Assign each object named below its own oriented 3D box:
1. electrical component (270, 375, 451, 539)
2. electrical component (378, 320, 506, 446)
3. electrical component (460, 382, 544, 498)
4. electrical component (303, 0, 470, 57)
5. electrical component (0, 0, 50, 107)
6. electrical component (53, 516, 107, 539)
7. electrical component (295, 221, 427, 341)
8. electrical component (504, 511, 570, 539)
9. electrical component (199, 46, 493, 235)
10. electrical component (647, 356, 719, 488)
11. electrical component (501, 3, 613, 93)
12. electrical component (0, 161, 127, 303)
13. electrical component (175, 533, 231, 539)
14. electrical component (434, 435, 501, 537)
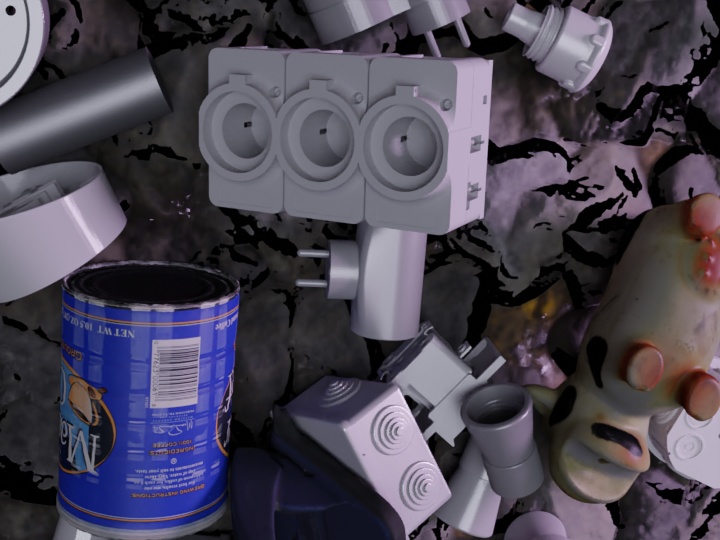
[{"bbox_3d":[0.001,0.114,0.667,0.048,0.100,0.099,-35,108,-29],"label":"electrical component"},{"bbox_3d":[0.050,0.070,0.689,0.064,0.042,0.081,43,95,-15],"label":"electrical component"},{"bbox_3d":[0.091,0.108,0.662,0.044,0.044,0.065,-20,119,-1],"label":"electrical component"},{"bbox_3d":[0.041,-0.160,0.624,0.138,0.052,0.073,-24,106,0],"label":"electrical component"},{"bbox_3d":[-0.225,-0.140,0.594,0.108,0.060,0.108,-2,105,-6],"label":"electrical component"},{"bbox_3d":[-0.178,0.172,0.690,0.040,0.040,0.046,14,96,-10],"label":"electrical component"},{"bbox_3d":[0.000,0.000,0.664,0.079,0.044,0.077,2,104,-7],"label":"electrical component"},{"bbox_3d":[0.125,0.194,0.723,0.045,0.055,0.045,-2,104,-6],"label":"electrical component"},{"bbox_3d":[-0.009,-0.075,0.598,0.150,0.062,0.089,9,106,25],"label":"electrical component"},{"bbox_3d":[0.229,0.100,0.713,0.080,0.051,0.080,-2,104,-6],"label":"electrical component"},{"bbox_3d":[0.116,-0.138,0.644,0.062,0.048,0.048,25,100,-5],"label":"electrical component"},{"bbox_3d":[-0.186,-0.028,0.609,0.099,0.099,0.064,-28,112,1],"label":"electrical component"},{"bbox_3d":[-0.109,0.234,0.694,0.057,0.078,0.113,8,103,-6],"label":"electrical component"},{"bbox_3d":[0.080,0.137,0.711,0.044,0.044,0.065,22,96,-12],"label":"electrical component"}]
